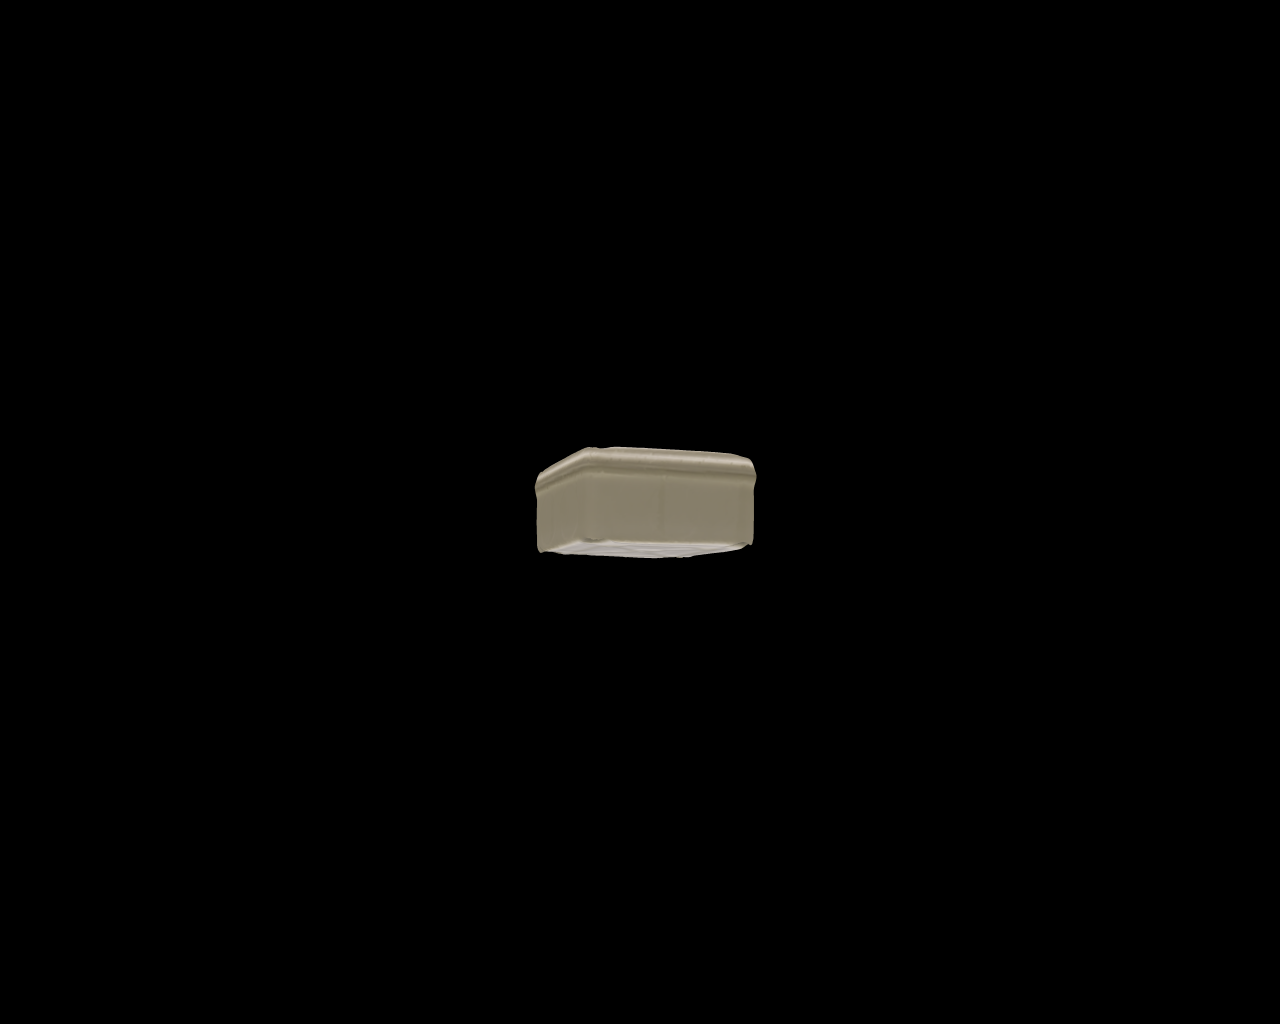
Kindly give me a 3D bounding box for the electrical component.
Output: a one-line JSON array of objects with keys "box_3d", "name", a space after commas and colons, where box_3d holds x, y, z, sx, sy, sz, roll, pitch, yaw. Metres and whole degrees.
[{"box_3d": [0.001, -0.003, 0.650, 0.109, 0.056, 0.108, 3, -7, -22], "name": "electrical component"}]
